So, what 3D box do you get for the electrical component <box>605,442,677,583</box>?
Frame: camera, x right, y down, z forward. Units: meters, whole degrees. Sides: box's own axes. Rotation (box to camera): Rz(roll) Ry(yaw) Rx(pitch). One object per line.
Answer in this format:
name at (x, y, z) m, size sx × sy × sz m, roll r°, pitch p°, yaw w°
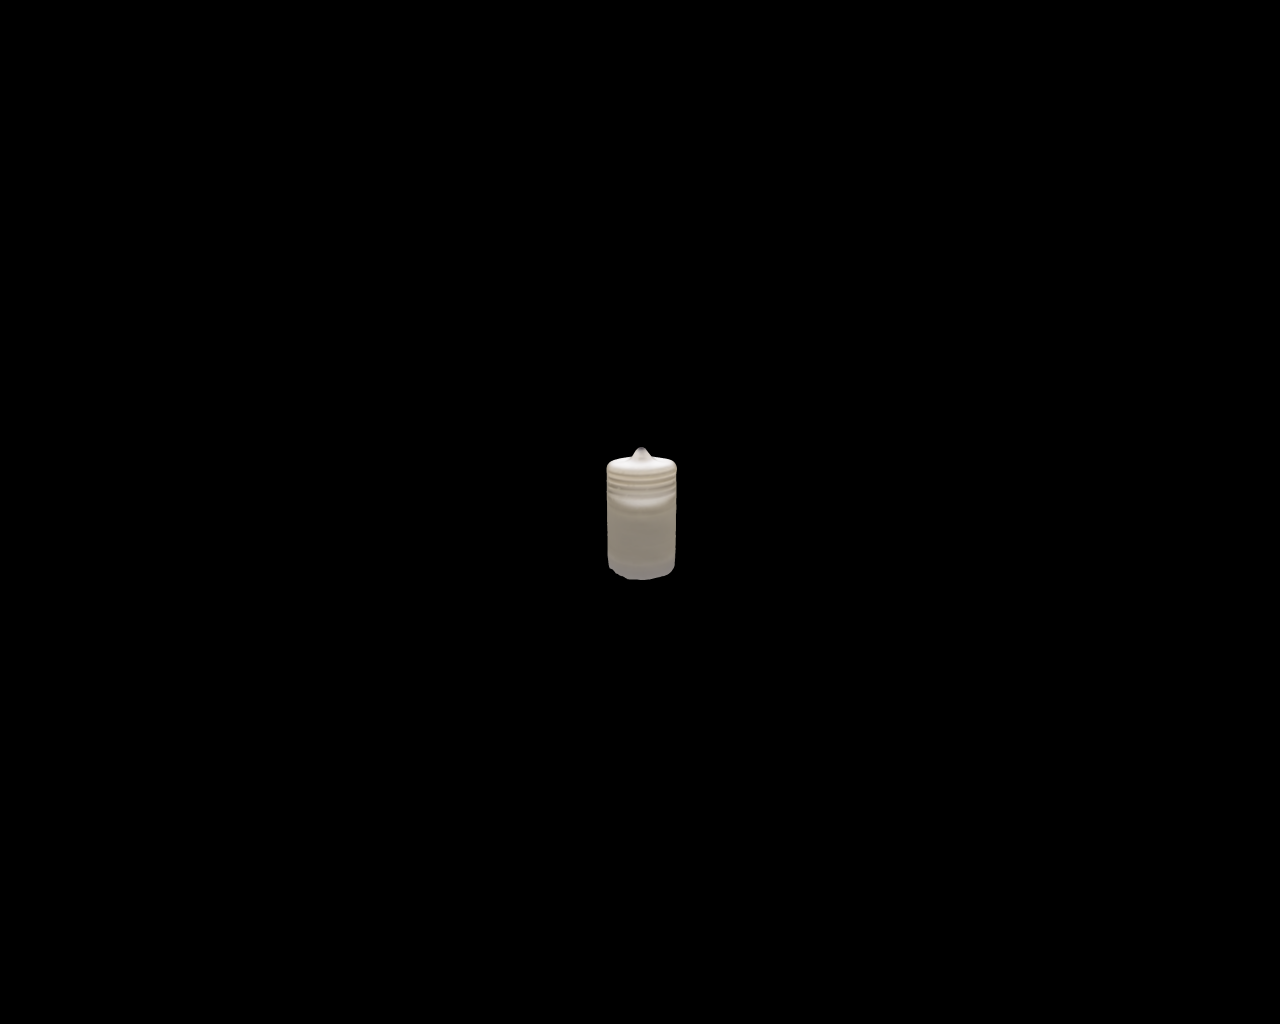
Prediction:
electrical component at (0.001, -0.003, 0.650) m, size 0.043 × 0.080 × 0.043 m, roll 0°, pitch 24°, yaw 0°
